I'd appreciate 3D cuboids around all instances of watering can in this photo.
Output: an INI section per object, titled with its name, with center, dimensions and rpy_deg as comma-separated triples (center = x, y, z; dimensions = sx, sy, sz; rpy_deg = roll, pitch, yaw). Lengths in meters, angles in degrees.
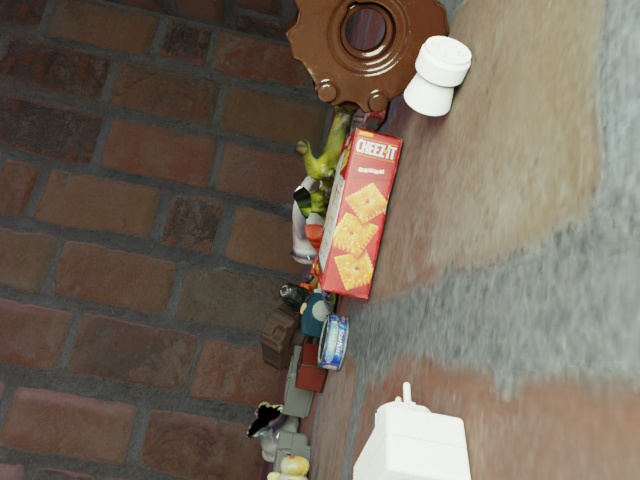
[watering can]
center = 0.004, -0.065, 1.282
dimensions = 0.351, 0.104, 0.222
rpy_deg = -33, -51, -68

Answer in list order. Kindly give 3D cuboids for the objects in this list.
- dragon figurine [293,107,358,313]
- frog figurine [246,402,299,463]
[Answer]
[dragon figurine]
center = 0.045, -0.092, 0.987
dimensions = 0.246, 0.122, 0.404
rpy_deg = -45, -40, -63
[frog figurine]
center = -0.094, 0.478, 1.234
dimensions = 0.139, 0.123, 0.157
rpy_deg = -114, -1, -70
